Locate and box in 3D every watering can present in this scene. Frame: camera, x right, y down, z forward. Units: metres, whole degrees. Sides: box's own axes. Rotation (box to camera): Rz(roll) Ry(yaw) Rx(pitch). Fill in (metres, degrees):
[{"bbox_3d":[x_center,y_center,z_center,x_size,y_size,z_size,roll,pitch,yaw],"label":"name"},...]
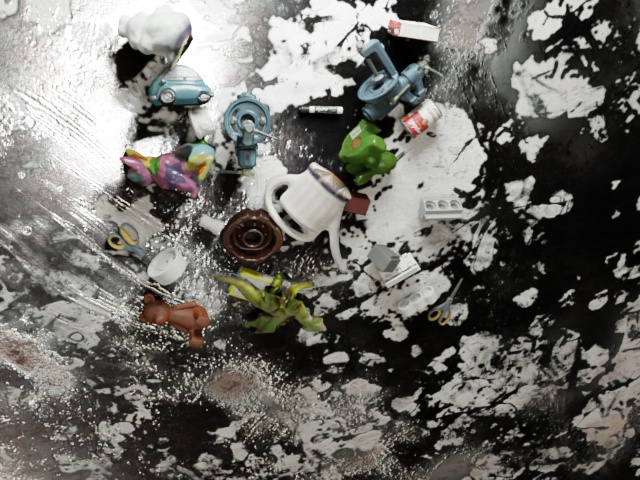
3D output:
[{"bbox_3d":[0.005,-0.075,1.492,0.346,0.105,0.222,41,106,-8],"label":"watering can"}]

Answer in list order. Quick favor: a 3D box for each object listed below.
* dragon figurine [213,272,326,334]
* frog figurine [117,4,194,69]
[{"bbox_3d":[-0.157,0.214,1.587,0.409,0.125,0.238,14,124,-20],"label":"dragon figurine"},{"bbox_3d":[-0.384,-0.492,1.199,0.158,0.122,0.139,29,76,-15],"label":"frog figurine"}]
